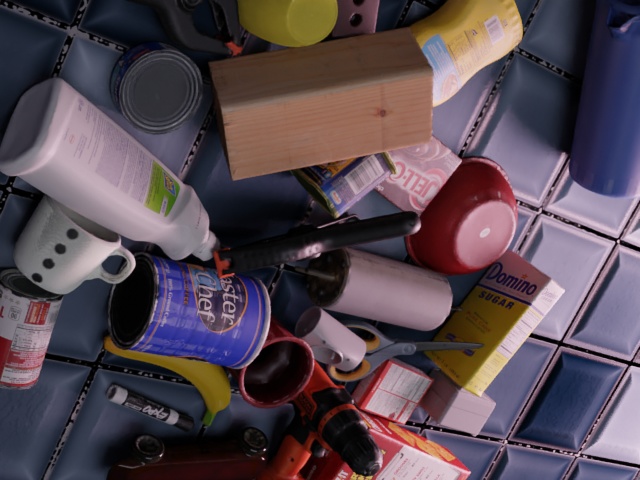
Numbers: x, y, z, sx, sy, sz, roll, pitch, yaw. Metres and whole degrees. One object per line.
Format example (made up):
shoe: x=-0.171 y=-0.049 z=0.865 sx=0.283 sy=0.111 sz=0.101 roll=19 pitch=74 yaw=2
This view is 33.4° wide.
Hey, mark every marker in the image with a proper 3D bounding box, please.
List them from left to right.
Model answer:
marker: x=-0.189 y=0.192 z=1.210 sx=0.121 sy=0.020 sz=0.020 roll=32 pitch=96 yaw=-38

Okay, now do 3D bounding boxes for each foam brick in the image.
foam brick: x=0.027 y=-0.250 z=1.080 sx=0.052 sy=0.051 sz=0.078 roll=-7 pitch=118 yaw=-28

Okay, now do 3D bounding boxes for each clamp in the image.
clamp: x=-0.137 y=-0.229 z=1.002 sx=0.120 sy=0.039 sz=0.171 roll=-38 pitch=128 yaw=-7
clamp: x=-0.007 y=0.001 z=1.125 sx=0.209 sy=0.165 sz=0.036 roll=-15 pitch=94 yaw=-28

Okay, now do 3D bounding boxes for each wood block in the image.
wood block: x=0.001 y=-0.136 z=1.061 sx=0.206 sy=0.090 sz=0.091 roll=-11 pitch=132 yaw=-7

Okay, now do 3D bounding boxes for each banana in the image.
banana: x=-0.156 y=0.145 z=1.194 sx=0.069 sy=0.037 sz=0.197 roll=-45 pitch=129 yaw=-3

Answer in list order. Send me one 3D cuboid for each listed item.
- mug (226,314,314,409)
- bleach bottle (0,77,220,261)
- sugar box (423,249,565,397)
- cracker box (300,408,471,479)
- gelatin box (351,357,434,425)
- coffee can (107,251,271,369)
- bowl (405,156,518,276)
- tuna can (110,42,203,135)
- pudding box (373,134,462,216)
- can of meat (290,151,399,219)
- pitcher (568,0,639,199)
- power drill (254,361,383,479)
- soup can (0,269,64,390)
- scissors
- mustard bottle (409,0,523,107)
mug: x=-0.061 y=0.139 z=1.218 sx=0.093 sy=0.082 sz=0.117 roll=-40 pitch=128 yaw=-7
bleach bottle: x=-0.189 y=-0.046 z=1.035 sx=0.250 sy=0.068 sz=0.102 roll=41 pitch=46 yaw=-40
sugar box: x=0.220 y=0.104 z=1.360 sx=0.048 sy=0.093 sz=0.176 roll=32 pitch=96 yaw=-40
cracker box: x=0.073 y=0.325 z=1.406 sx=0.213 sy=0.072 sz=0.164 roll=30 pitch=97 yaw=-37
gelatin box: x=0.092 y=0.191 z=1.371 sx=0.089 sy=0.030 sz=0.073 roll=26 pitch=98 yaw=-37
coffee can: x=-0.138 y=0.076 z=1.125 sx=0.140 sy=0.103 sz=0.103 roll=15 pitch=107 yaw=-35
bowl: x=0.185 y=-0.017 z=1.298 sx=0.161 sy=0.055 sz=0.162 roll=-14 pitch=121 yaw=-25
tuna can: x=-0.159 y=-0.148 z=1.036 sx=0.086 sy=0.034 sz=0.086 roll=-14 pitch=121 yaw=-24
pudding box: x=0.097 y=-0.086 z=1.218 sx=0.113 sy=0.039 sz=0.090 roll=33 pitch=95 yaw=-39
can of meat: x=0.020 y=-0.080 z=1.137 sx=0.084 sy=0.102 sz=0.057 roll=-39 pitch=129 yaw=-5
pitcher: x=0.384 y=-0.180 z=1.290 sx=0.149 sy=0.145 sz=0.243 roll=5 pitch=119 yaw=-2
power drill: x=-0.005 y=0.258 z=1.264 sx=0.057 sy=0.185 sz=0.188 roll=1 pitch=123 yaw=-35
soup can: x=-0.299 y=0.088 z=1.058 sx=0.068 sy=0.069 sz=0.102 roll=10 pitch=109 yaw=-34
scissors: x=0.094 y=0.146 z=1.318 sx=0.201 sy=0.016 sz=0.096 roll=14 pitch=118 yaw=-14
mustard bottle: x=0.130 y=-0.201 z=1.164 sx=0.191 sy=0.058 sz=0.096 roll=-39 pitch=134 yaw=-7
